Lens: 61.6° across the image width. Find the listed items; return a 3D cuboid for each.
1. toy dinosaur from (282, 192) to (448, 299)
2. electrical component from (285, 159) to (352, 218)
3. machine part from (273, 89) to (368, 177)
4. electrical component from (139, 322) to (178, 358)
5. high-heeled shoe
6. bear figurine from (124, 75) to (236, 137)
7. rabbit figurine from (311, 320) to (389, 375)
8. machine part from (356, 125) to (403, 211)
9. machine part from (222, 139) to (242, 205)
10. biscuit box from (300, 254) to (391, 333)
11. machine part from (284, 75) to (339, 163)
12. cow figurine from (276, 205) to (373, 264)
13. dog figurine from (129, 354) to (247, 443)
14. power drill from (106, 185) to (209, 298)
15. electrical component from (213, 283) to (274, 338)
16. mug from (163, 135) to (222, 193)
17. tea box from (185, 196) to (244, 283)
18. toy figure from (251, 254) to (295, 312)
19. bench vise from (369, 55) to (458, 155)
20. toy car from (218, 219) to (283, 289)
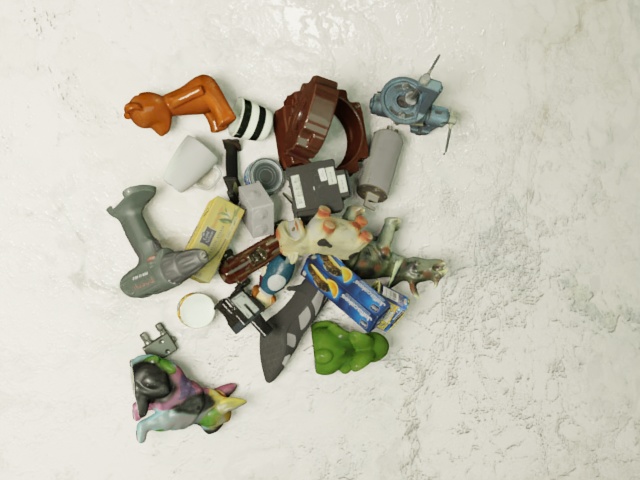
[{"bbox_3d":[0.084,0.026,1.238,0.405,0.131,0.192,13,80,-15],"label":"toy dinosaur"},{"bbox_3d":[-0.001,-0.108,1.146,0.134,0.058,0.114,-10,88,-7],"label":"electrical component"},{"bbox_3d":[0.003,-0.240,1.236,0.201,0.087,0.201,-8,90,-23],"label":"machine part"},{"bbox_3d":[-0.325,0.219,1.097,0.063,0.021,0.094,-31,97,-22],"label":"electrical component"},{"bbox_3d":[-0.050,0.195,1.203,0.145,0.086,0.248,9,99,-51],"label":"high-heeled shoe"},{"bbox_3d":[-0.291,-0.257,1.098,0.196,0.120,0.131,-31,101,-20],"label":"bear figurine"},{"bbox_3d":[0.070,0.229,1.174,0.170,0.159,0.121,-6,80,-4],"label":"rabbit figurine"},{"bbox_3d":[0.142,-0.176,1.274,0.079,0.079,0.243,29,63,-18],"label":"machine part"},{"bbox_3d":[-0.190,-0.148,1.160,0.039,0.084,0.139,-4,78,6],"label":"machine part"},{"bbox_3d":[0.054,0.104,1.147,0.203,0.062,0.059,39,43,18],"label":"biscuit box"},{"bbox_3d":[-0.022,-0.245,1.092,0.056,0.179,0.179,18,79,-18],"label":"machine part"},{"bbox_3d":[-0.002,-0.003,1.114,0.195,0.127,0.086,10,40,-30],"label":"cow figurine"},{"bbox_3d":[-0.260,0.304,1.068,0.219,0.109,0.191,-5,104,-27],"label":"dog figurine"},{"bbox_3d":[-0.318,0.000,1.031,0.086,0.232,0.207,-18,78,-56],"label":"power drill"},{"bbox_3d":[-0.150,0.154,1.104,0.119,0.047,0.075,45,43,1],"label":"electrical component"},{"bbox_3d":[-0.268,-0.145,1.124,0.109,0.081,0.107,42,83,-20],"label":"mug"},{"bbox_3d":[-0.230,0.001,1.113,0.068,0.098,0.169,28,75,-19],"label":"tea box"},{"bbox_3d":[-0.112,0.102,1.150,0.064,0.058,0.154,35,103,6],"label":"toy figure"},{"bbox_3d":[0.237,-0.320,1.266,0.224,0.240,0.129,21,78,-3],"label":"bench vise"},{"bbox_3d":[-0.130,0.030,1.178,0.202,0.053,0.089,-31,95,-20],"label":"toy car"}]
